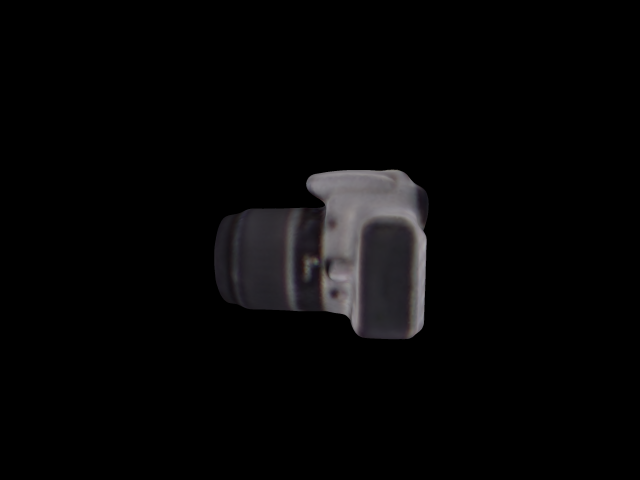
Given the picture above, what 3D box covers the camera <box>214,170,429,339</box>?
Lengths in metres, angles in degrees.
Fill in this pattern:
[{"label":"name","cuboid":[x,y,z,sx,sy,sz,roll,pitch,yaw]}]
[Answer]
[{"label":"camera","cuboid":[0.004,0.001,0.400,0.136,0.101,0.143,1,7,5]}]
